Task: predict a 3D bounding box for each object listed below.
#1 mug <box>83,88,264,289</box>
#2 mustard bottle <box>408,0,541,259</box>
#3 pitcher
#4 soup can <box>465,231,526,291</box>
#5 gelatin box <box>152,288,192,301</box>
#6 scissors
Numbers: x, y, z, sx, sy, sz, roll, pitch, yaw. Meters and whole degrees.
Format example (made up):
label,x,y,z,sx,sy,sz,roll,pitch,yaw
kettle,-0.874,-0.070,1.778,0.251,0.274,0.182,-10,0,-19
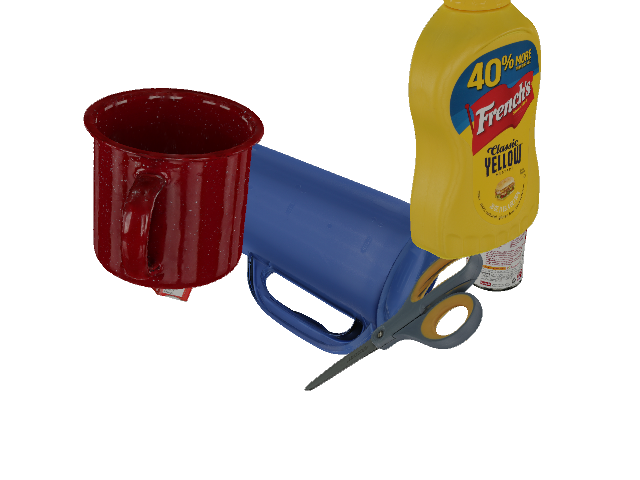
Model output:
label,x,y,z,sx,sy,sz,roll,pitch,yaw
mug,-0.081,-0.022,0.561,0.093,0.081,0.117,8,28,2
mustard bottle,0.099,-0.089,0.676,0.096,0.192,0.058,-22,32,-30
pitcher,-0.008,-0.002,1.076,0.243,0.145,0.149,26,27,25
soup can,0.201,-0.002,1.213,0.068,0.102,0.068,-1,32,1
gelatin box,-0.121,-0.003,0.856,0.030,0.073,0.089,16,13,-34
scissors,0.062,0.086,0.872,0.016,0.202,0.096,33,20,-30
